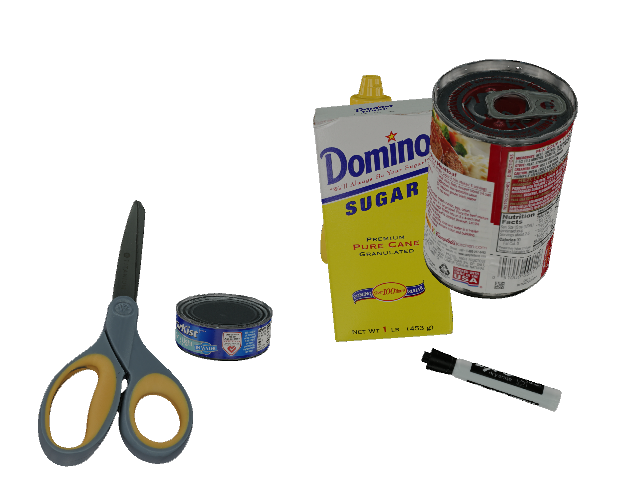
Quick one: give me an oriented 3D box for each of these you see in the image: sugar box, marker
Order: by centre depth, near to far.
[{"bbox_3d":[0.048,-0.014,0.801,0.093,0.176,0.048,-5,21,5],"label":"sugar box"},{"bbox_3d":[0.146,0.119,0.917,0.121,0.020,0.020,18,2,6],"label":"marker"}]

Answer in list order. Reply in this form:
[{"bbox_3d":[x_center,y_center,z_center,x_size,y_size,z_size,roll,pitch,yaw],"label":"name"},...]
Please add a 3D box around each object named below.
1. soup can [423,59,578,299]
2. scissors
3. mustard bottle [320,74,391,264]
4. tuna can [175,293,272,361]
[{"bbox_3d":[0.087,-0.029,0.533,0.068,0.102,0.068,-1,41,0],"label":"soup can"},{"bbox_3d":[-0.106,0.058,0.658,0.096,0.201,0.016,20,-43,0],"label":"scissors"},{"bbox_3d":[0.048,-0.070,1.074,0.096,0.192,0.058,-9,19,-30],"label":"mustard bottle"},{"bbox_3d":[-0.086,0.076,0.946,0.086,0.034,0.086,4,16,-1],"label":"tuna can"}]
